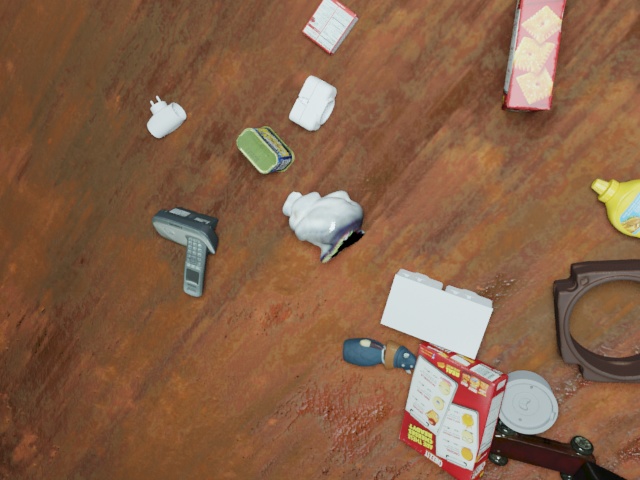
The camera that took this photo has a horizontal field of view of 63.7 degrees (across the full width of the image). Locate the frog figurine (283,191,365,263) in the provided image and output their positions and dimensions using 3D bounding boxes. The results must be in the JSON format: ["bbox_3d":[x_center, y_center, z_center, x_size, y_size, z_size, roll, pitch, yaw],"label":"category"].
[{"bbox_3d":[0.003,-0.051,1.022,0.138,0.121,0.161,-40,75,-12],"label":"frog figurine"}]
